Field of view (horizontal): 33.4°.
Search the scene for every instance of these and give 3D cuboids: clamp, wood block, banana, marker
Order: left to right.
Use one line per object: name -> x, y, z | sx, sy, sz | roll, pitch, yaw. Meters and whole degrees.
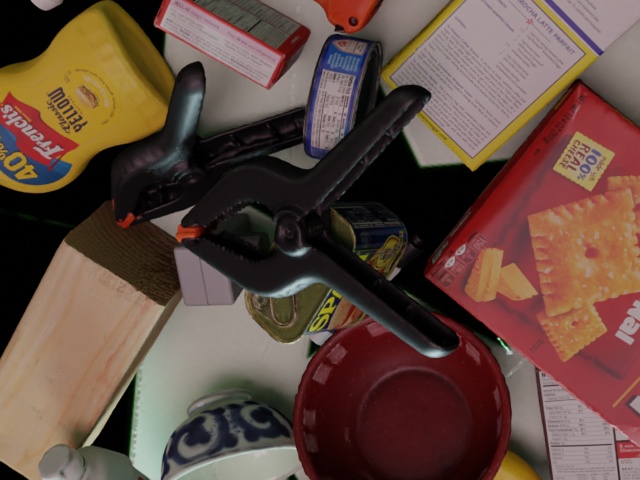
wood block -> -0.186, 0.083, 0.835 | 0.090, 0.090, 0.206 | 33, 117, -1
clamp -> -0.098, -0.064, 0.749 | 0.172, 0.039, 0.120 | -31, 142, 25
clamp -> -0.005, 0.001, 0.685 | 0.210, 0.036, 0.164 | -9, 95, 37
marker -> 0.035, 0.036, 0.800 | 0.020, 0.020, 0.121 | 42, 116, -6
banana -> 0.079, 0.173, 0.831 | 0.198, 0.037, 0.069 | -5, 90, 18

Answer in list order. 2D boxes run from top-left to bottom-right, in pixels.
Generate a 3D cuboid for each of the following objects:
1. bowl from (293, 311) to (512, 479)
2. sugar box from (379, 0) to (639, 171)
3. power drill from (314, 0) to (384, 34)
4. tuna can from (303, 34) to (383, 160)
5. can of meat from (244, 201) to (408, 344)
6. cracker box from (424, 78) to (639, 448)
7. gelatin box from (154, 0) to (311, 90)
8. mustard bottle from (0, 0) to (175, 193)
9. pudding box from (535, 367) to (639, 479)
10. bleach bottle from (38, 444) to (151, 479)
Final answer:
bowl -> 0.064, 0.134, 0.791 | 0.162, 0.055, 0.162 | -5, 71, 16
sugar box -> 0.131, -0.138, 0.688 | 0.093, 0.048, 0.176 | 44, 112, -7
power drill -> -0.022, -0.233, 0.677 | 0.187, 0.057, 0.185 | 31, 120, 2
tuna can -> 0.016, -0.093, 0.712 | 0.034, 0.086, 0.086 | 13, 115, 9
can of meat -> 0.007, 0.020, 0.753 | 0.057, 0.083, 0.102 | 41, 113, 25
cracker box -> 0.201, 0.023, 0.703 | 0.214, 0.072, 0.164 | 39, 107, 3
gelatin box -> -0.058, -0.141, 0.715 | 0.089, 0.073, 0.030 | 29, 117, 0
mustard bottle -> -0.201, -0.088, 0.781 | 0.192, 0.058, 0.096 | -27, 111, 23
pudding box -> 0.209, 0.132, 0.789 | 0.090, 0.039, 0.113 | -6, 109, 15
bleach bottle -> -0.137, 0.247, 0.844 | 0.068, 0.102, 0.250 | -20, 130, 17
